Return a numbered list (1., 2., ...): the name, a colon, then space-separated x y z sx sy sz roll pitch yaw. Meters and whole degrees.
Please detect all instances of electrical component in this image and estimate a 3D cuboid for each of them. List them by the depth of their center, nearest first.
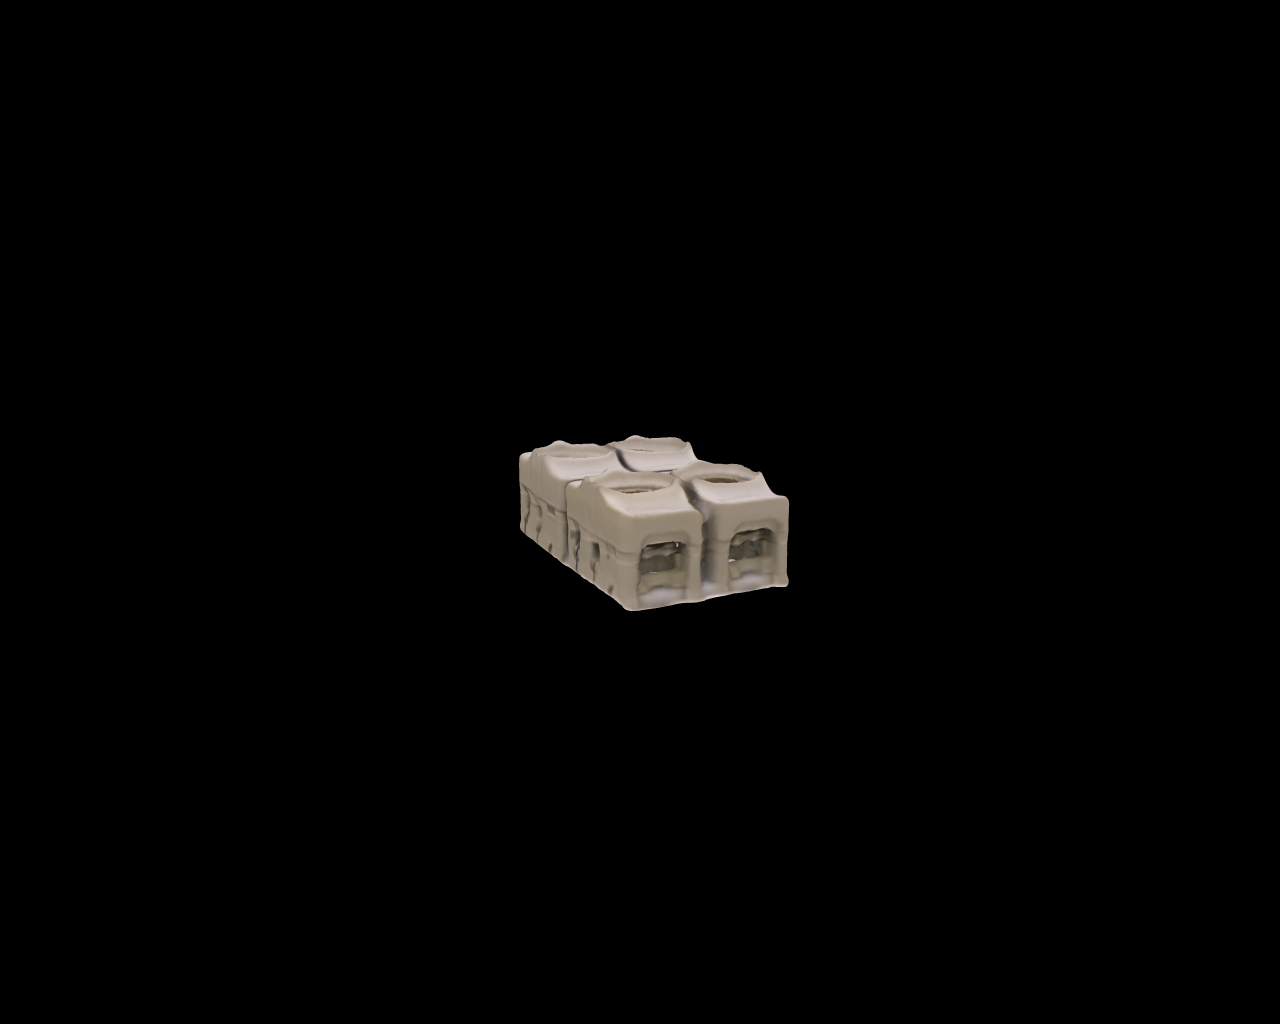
1. electrical component: 0.001 -0.003 0.650 0.105 0.060 0.186 -6 15 -23
